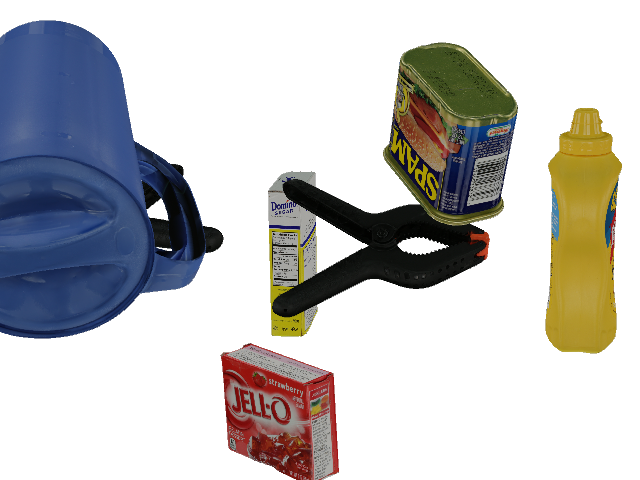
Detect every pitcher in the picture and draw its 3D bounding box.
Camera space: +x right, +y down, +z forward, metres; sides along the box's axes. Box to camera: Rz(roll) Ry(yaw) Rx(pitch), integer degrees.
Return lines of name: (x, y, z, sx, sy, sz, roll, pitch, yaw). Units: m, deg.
pitcher: (-0.176, -0.053, 0.732, 0.145, 0.149, 0.243, -24, 36, 5)

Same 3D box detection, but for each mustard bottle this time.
mustard bottle: (0.214, -0.012, 0.868, 0.058, 0.192, 0.096, 2, 18, 17)

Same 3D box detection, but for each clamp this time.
clamp: (-0.185, -0.024, 0.986, 0.171, 0.039, 0.120, -6, 36, -17)
clamp: (0.053, 0.013, 1.017, 0.210, 0.164, 0.036, 6, -39, 8)

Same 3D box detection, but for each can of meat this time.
can of meat: (0.088, -0.075, 0.729, 0.057, 0.084, 0.102, -13, 43, -20)

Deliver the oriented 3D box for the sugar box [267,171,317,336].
sugar box: (-0.032, 0.015, 1.244, 0.048, 0.176, 0.093, 0, 17, 10)

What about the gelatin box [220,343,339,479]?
gelatin box: (-0.029, 0.117, 0.725, 0.030, 0.073, 0.089, -17, 21, -42)
